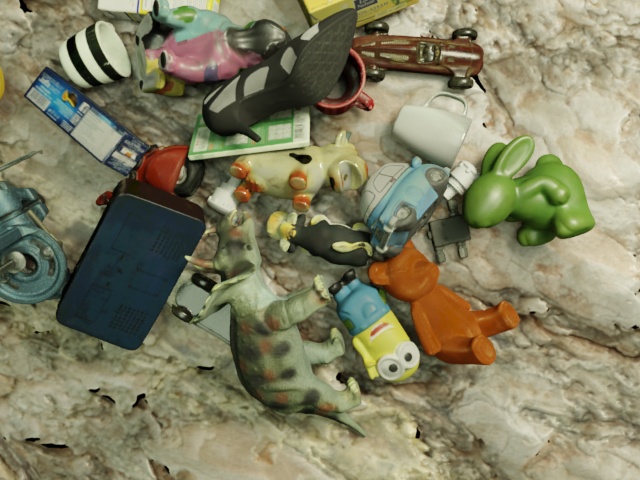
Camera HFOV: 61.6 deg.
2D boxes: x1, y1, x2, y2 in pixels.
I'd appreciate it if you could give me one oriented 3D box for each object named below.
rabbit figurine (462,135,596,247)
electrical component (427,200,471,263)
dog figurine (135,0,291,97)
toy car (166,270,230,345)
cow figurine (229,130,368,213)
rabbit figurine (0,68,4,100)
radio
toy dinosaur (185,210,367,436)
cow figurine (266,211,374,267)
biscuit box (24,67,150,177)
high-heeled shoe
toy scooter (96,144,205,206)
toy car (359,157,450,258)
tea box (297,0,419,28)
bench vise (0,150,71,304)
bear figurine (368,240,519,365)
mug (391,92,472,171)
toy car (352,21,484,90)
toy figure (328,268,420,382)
[{"bbox_3d":[0.284,-0.067,0.766,0.170,0.121,0.159,-4,91,-18],"label":"rabbit figurine"},{"bbox_3d":[0.199,-0.014,0.837,0.063,0.021,0.094,-11,91,2],"label":"electrical component"},{"bbox_3d":[-0.148,-0.278,0.807,0.219,0.192,0.108,-5,88,-33],"label":"dog figurine"},{"bbox_3d":[-0.145,0.119,0.833,0.202,0.056,0.073,31,86,-1],"label":"toy car"},{"bbox_3d":[-0.024,-0.107,0.803,0.195,0.085,0.127,8,49,16],"label":"cow figurine"},{"bbox_3d":[-0.559,-0.216,0.805,0.173,0.122,0.162,-12,96,1],"label":"rabbit figurine"},{"bbox_3d":[-0.272,0.035,0.771,0.131,0.073,0.229,26,102,-25],"label":"radio"},{"bbox_3d":[-0.059,0.159,0.762,0.192,0.131,0.404,-16,108,1],"label":"toy dinosaur"},{"bbox_3d":[-0.003,-0.001,0.805,0.167,0.098,0.068,12,98,1],"label":"cow figurine"},{"bbox_3d":[-0.349,-0.177,0.800,0.203,0.062,0.059,38,90,21],"label":"biscuit box"},{"bbox_3d":[-0.063,-0.238,0.756,0.248,0.086,0.145,-48,53,3],"label":"high-heeled shoe"},{"bbox_3d":[-0.265,-0.073,0.823,0.135,0.075,0.183,24,96,0],"label":"toy scooter"},{"bbox_3d":[0.111,-0.056,0.783,0.103,0.109,0.162,36,56,17],"label":"toy car"},{"bbox_3d":[0.053,-0.376,0.797,0.170,0.068,0.098,-23,68,2],"label":"tea box"},{"bbox_3d":[-0.439,0.005,0.757,0.129,0.241,0.223,-16,107,-2],"label":"bench vise"},{"bbox_3d":[0.175,0.082,0.791,0.120,0.132,0.195,-36,96,-37],"label":"bear figurine"},{"bbox_3d":[0.168,-0.171,0.807,0.107,0.081,0.109,22,97,9],"label":"mug"},{"bbox_3d":[0.149,-0.282,0.819,0.202,0.053,0.089,7,94,0],"label":"toy car"},{"bbox_3d":[0.084,0.130,0.815,0.082,0.089,0.180,-39,80,19],"label":"toy figure"}]
